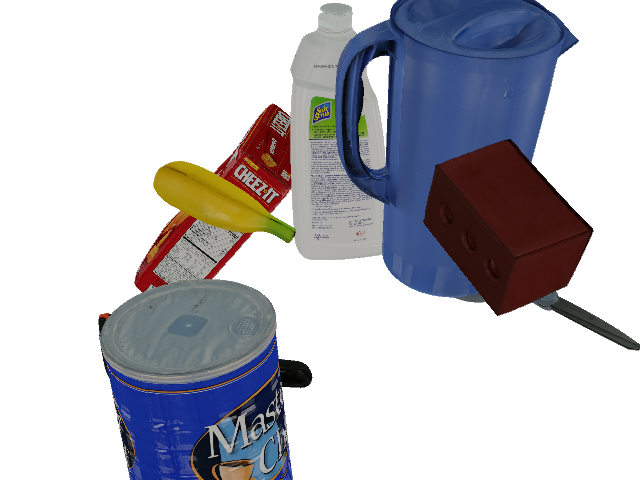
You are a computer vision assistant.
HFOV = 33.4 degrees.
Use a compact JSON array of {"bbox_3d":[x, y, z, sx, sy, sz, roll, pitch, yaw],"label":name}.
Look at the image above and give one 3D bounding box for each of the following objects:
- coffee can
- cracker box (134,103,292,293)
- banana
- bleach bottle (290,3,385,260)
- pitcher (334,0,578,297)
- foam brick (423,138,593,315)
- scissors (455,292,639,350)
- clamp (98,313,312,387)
[{"bbox_3d":[-0.072,0.109,0.652,0.103,0.140,0.103,-4,28,2],"label":"coffee can"},{"bbox_3d":[-0.109,-0.037,1.201,0.072,0.214,0.164,38,25,-10],"label":"cracker box"},{"bbox_3d":[-0.096,-0.034,0.849,0.069,0.037,0.198,42,-9,-34],"label":"banana"},{"bbox_3d":[0.022,-0.104,1.034,0.102,0.251,0.068,-5,30,-9],"label":"bleach bottle"},{"bbox_3d":[0.102,-0.075,0.871,0.149,0.243,0.144,22,40,24],"label":"pitcher"},{"bbox_3d":[0.102,-0.008,0.595,0.051,0.078,0.053,-21,-35,-22],"label":"foam brick"},{"bbox_3d":[0.184,0.056,0.965,0.096,0.016,0.202,-24,42,-17],"label":"scissors"},{"bbox_3d":[-0.123,0.118,0.991,0.164,0.036,0.210,-25,42,-38],"label":"clamp"}]
